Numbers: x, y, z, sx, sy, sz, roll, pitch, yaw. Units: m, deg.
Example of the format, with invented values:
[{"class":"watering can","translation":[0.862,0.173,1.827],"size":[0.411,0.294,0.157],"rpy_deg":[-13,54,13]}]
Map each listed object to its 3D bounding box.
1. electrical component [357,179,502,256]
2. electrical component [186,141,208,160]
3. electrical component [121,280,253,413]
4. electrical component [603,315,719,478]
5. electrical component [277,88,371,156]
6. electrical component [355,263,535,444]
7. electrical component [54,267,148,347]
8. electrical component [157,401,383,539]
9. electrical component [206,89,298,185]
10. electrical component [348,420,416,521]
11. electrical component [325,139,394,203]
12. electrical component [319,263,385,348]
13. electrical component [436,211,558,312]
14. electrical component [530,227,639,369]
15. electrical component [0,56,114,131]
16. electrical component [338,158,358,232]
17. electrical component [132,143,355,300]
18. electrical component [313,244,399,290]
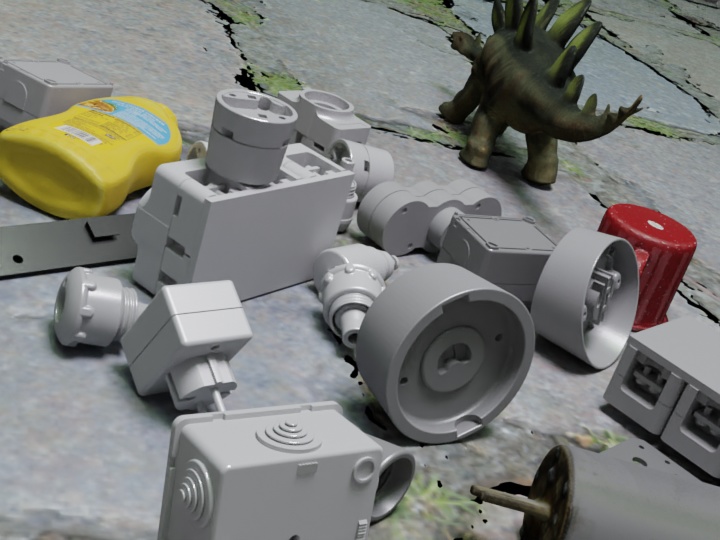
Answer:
[{"class":"electrical component","translation":[0.071,-0.038,0.919],"size":[0.138,0.052,0.074],"rpy_deg":[-6,34,-40]},{"class":"electrical component","translation":[-0.112,-0.074,0.872],"size":[0.047,0.055,0.055],"rpy_deg":[6,28,-31]},{"class":"electrical component","translation":[-0.095,0.056,0.619],"size":[0.047,0.066,0.076],"rpy_deg":[-5,63,-40]},{"class":"electrical component","translation":[0.258,0.102,0.747],"size":[0.089,0.061,0.150],"rpy_deg":[-11,38,-45]},{"class":"electrical component","translation":[-0.039,-0.139,1.046],"size":[0.089,0.055,0.050],"rpy_deg":[36,31,33]},{"class":"electrical component","translation":[0.049,0.047,0.677],"size":[0.108,0.108,0.060],"rpy_deg":[1,24,-31]},{"class":"electrical component","translation":[-0.153,0.026,0.658],"size":[0.062,0.048,0.048],"rpy_deg":[12,25,-28]},{"class":"electrical component","translation":[-0.041,0.113,0.494],"size":[0.100,0.099,0.048],"rpy_deg":[-1,18,-34]},{"class":"electrical component","translation":[-0.074,-0.088,0.719],"size":[0.055,0.047,0.055],"rpy_deg":[15,26,-7]},{"class":"electrical component","translation":[-0.007,0.104,0.599],"size":[0.065,0.044,0.044],"rpy_deg":[29,27,33]},{"class":"electrical component","translation":[-0.001,-0.087,0.971],"size":[0.047,0.055,0.055],"rpy_deg":[7,27,-30]},{"class":"electrical component","translation":[-0.005,0.029,0.748],"size":[0.048,0.048,0.062],"rpy_deg":[12,33,-11]},{"class":"electrical component","translation":[0.119,-0.005,0.873],"size":[0.096,0.061,0.061],"rpy_deg":[2,30,-30]},{"class":"electrical component","translation":[0.176,0.019,0.827],"size":[0.064,0.099,0.099],"rpy_deg":[25,26,28]},{"class":"electrical component","translation":[-0.259,-0.140,0.909],"size":[0.062,0.061,0.096],"rpy_deg":[28,20,20]},{"class":"electrical component","translation":[-0.018,-0.065,0.904],"size":[0.035,0.061,0.035],"rpy_deg":[15,26,-7]},{"class":"electrical component","translation":[-0.084,-0.034,0.767],"size":[0.062,0.089,0.150],"rpy_deg":[32,29,28]},{"class":"electrical component","translation":[0.000,0.000,0.811],"size":[0.040,0.040,0.078],"rpy_deg":[35,30,32]}]
